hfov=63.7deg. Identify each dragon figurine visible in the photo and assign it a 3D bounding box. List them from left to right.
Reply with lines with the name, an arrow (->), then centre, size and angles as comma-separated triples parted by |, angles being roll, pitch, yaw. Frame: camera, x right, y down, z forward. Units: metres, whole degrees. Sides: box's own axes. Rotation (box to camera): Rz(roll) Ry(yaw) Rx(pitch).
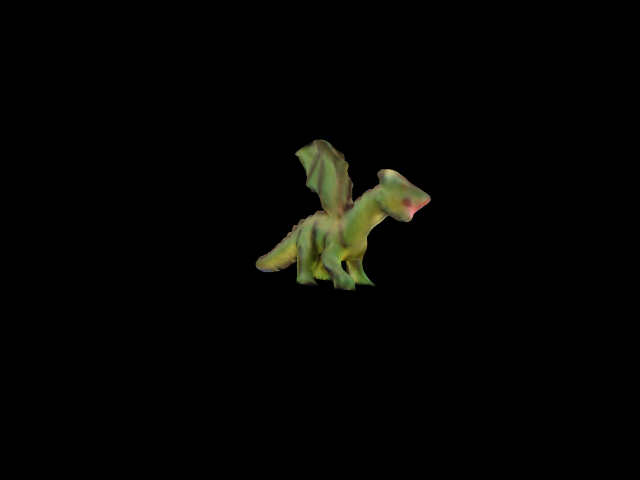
dragon figurine -> 0.003, -0.043, 0.850 | 0.122, 0.242, 0.410 | -3, 5, -43
